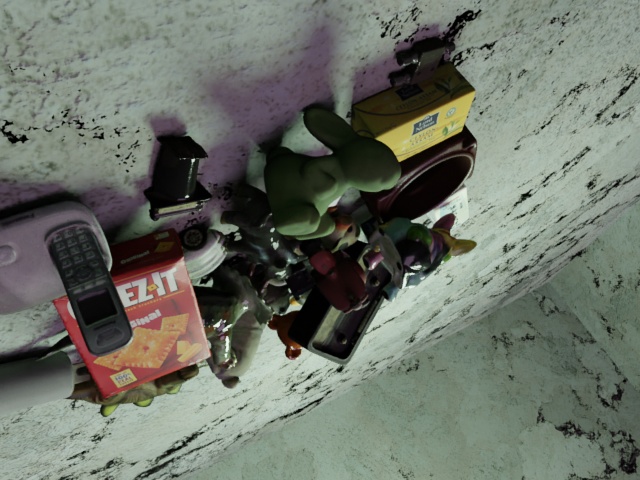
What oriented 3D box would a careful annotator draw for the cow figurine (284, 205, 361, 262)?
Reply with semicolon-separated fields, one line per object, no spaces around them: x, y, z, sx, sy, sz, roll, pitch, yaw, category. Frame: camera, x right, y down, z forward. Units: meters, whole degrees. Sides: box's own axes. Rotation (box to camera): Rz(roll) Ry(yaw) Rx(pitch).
-0.002;-0.003;0.952;0.195;0.086;0.127;-12;144;-43;cow figurine

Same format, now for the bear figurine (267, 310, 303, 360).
-0.003;0.157;1.133;0.196;0.120;0.132;-25;174;-42;bear figurine

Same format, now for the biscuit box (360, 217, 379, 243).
0.136;0.008;1.116;0.059;0.063;0.202;-34;158;-1;biscuit box

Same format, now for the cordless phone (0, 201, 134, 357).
-0.293;0.059;0.585;0.146;0.184;0.088;-22;159;-22;cordless phone

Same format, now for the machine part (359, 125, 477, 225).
0.170;-0.116;0.938;0.201;0.087;0.201;-31;155;-1;machine part

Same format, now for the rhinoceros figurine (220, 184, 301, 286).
-0.080;-0.003;0.799;0.190;0.112;0.073;84;26;-57;rhinoceros figurine

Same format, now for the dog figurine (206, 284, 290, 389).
-0.130;0.176;1.049;0.191;0.172;0.121;-25;168;2;dog figurine

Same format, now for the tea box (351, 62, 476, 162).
0.133;-0.178;0.791;0.170;0.068;0.098;-27;157;-10;tea box

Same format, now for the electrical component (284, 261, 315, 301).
-0.046;0.069;1.019;0.048;0.075;0.119;-30;139;-4;electrical component

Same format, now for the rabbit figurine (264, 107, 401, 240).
0.021;-0.090;0.718;0.170;0.159;0.121;-18;162;14;rabbit figurine

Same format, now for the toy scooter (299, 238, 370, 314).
0.039;0.070;0.883;0.075;0.135;0.183;-41;151;4;toy scooter

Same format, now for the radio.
0.049;0.121;1.047;0.131;0.073;0.229;38;80;-39;radio

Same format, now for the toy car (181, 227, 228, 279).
-0.228;0.045;0.799;0.202;0.056;0.073;-28;156;-9;toy car

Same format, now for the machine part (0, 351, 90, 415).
-0.476;0.225;0.824;0.243;0.079;0.079;-5;145;-46;machine part

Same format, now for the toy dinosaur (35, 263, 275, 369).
-0.237;0.125;0.887;0.405;0.131;0.192;-4;128;-35;toy dinosaur

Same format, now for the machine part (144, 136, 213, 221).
-0.172;-0.073;0.661;0.084;0.039;0.138;-11;152;-24;machine part

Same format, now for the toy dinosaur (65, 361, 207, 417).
-0.323;0.260;1.062;0.471;0.105;0.198;-1;150;-36;toy dinosaur

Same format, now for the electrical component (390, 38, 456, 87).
0.141;-0.241;0.732;0.094;0.021;0.063;-23;156;-21;electrical component

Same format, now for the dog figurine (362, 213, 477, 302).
0.194;0.007;0.978;0.219;0.108;0.191;-25;155;-24;dog figurine

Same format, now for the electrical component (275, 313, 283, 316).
-0.109;0.162;1.192;0.078;0.045;0.102;-28;156;-12;electrical component
